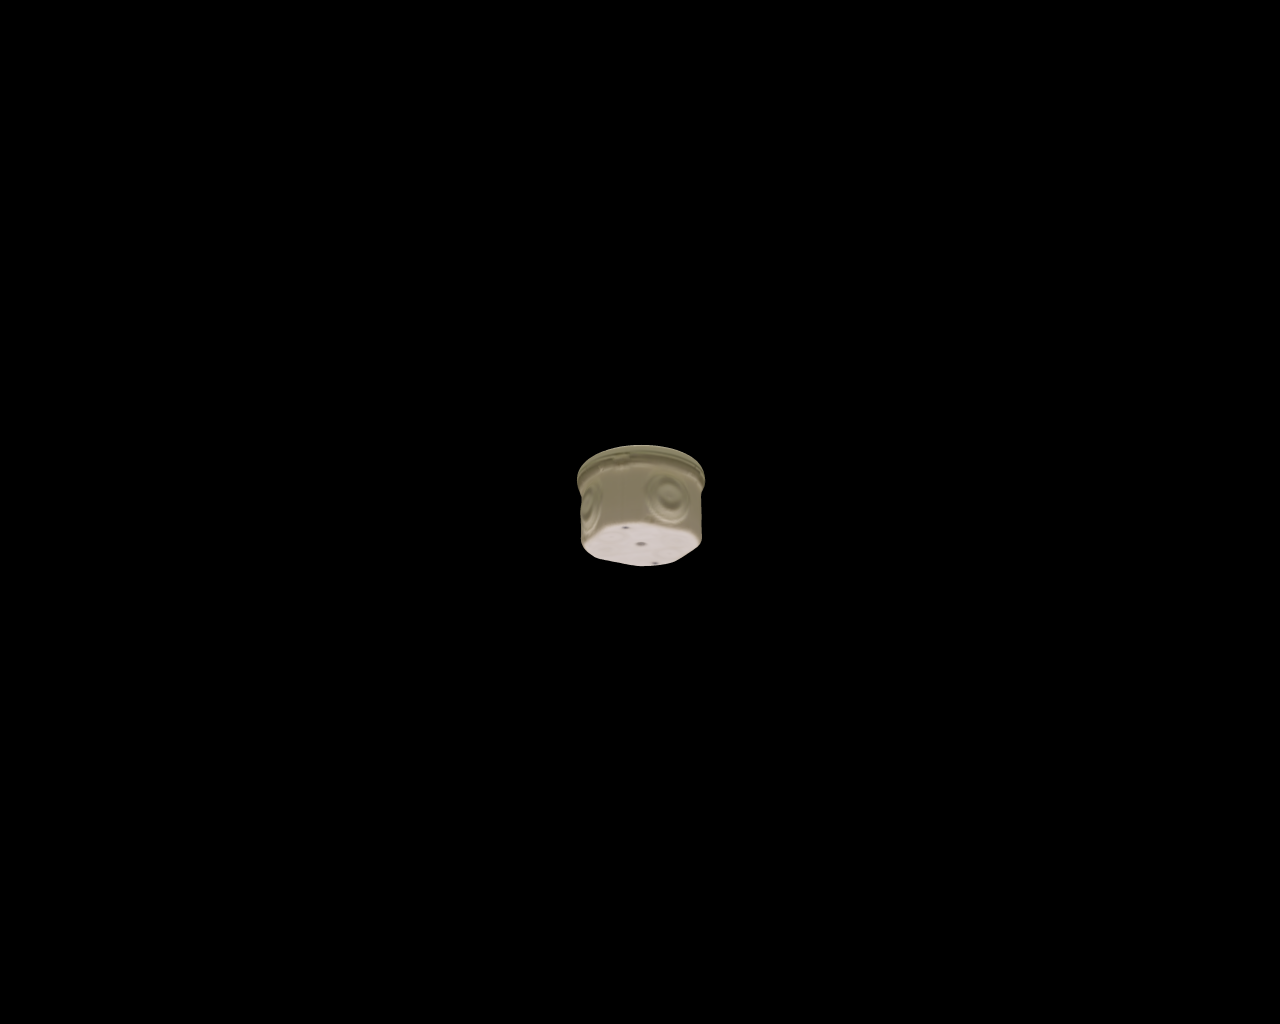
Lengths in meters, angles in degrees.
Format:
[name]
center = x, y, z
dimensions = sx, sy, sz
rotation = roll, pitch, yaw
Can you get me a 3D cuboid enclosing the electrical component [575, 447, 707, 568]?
[electrical component]
center = 0.001, -0.003, 0.650
dimensions = 0.080, 0.051, 0.080
rotation = 0, -25, 0
